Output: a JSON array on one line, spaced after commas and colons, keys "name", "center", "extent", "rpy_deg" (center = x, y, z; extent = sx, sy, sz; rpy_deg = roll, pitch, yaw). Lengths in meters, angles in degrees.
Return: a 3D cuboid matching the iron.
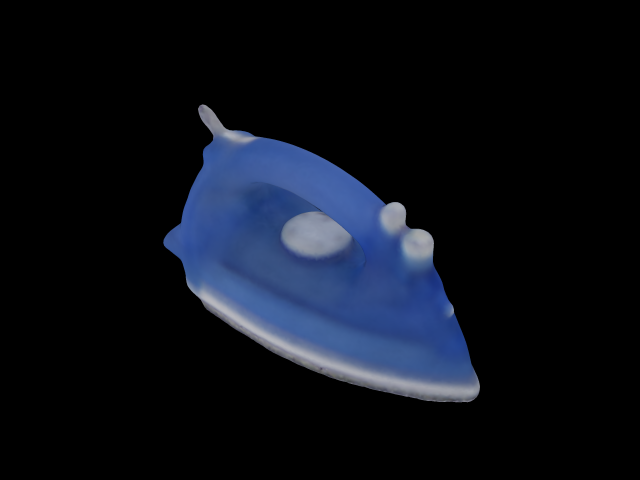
[{"name": "iron", "center": [0.004, 0.001, 0.400], "extent": [0.257, 0.141, 0.119], "rpy_deg": [26, 45, 28]}]
